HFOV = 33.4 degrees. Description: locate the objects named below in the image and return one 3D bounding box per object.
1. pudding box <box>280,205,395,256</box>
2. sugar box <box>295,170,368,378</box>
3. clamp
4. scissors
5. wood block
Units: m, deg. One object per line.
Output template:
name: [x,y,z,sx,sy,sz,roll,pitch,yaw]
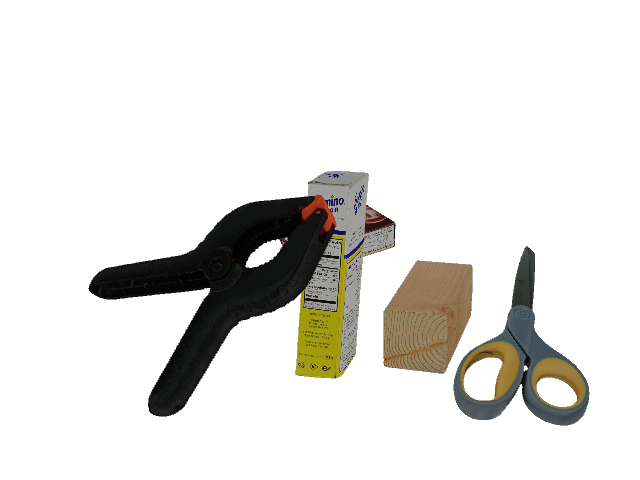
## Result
pudding box: [0.020,-0.010,1.271,0.113,0.039,0.090,-19,31,-27]
sugar box: [0.011,0.028,0.968,0.048,0.176,0.093,4,10,12]
clamp: [-0.062,0.035,0.690,0.171,0.120,0.039,-28,-28,6]
scissors: [0.157,0.066,0.751,0.096,0.016,0.201,19,37,22]
wood block: [0.160,0.107,1.559,0.091,0.090,0.205,5,20,16]
